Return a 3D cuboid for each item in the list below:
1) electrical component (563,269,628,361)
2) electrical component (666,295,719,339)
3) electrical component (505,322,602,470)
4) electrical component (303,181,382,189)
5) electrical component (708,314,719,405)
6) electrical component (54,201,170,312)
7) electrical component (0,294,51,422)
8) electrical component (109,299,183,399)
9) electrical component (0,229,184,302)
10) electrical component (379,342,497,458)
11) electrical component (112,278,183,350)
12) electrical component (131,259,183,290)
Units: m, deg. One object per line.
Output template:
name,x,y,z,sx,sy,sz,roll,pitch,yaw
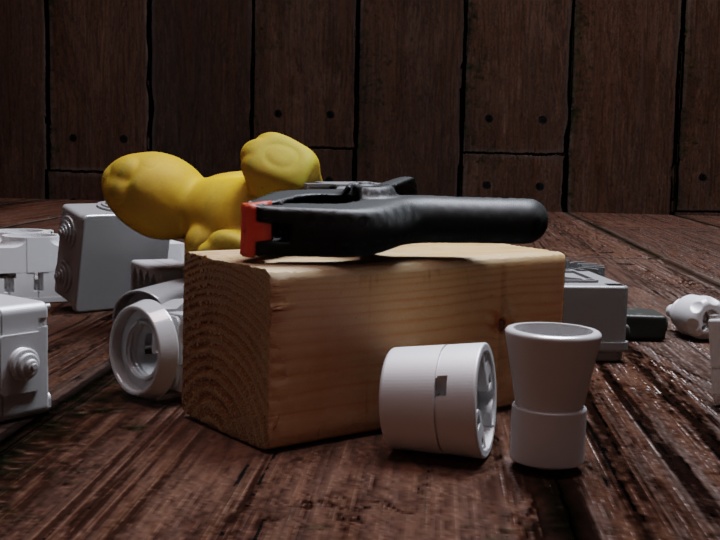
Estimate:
electrical component,0.133,0.031,0.807,0.109,0.056,0.108,1,7,-5
electrical component,0.271,0.037,0.881,0.035,0.035,0.061,0,4,-13
electrical component,0.088,0.060,0.500,0.044,0.065,0.044,2,6,0
electrical component,0.000,0.000,0.766,0.079,0.121,0.063,-3,10,-32
electrical component,0.249,0.055,0.624,0.062,0.061,0.096,-2,-1,-27
electrical component,-0.222,-0.014,0.962,0.100,0.099,0.048,-5,21,-41
electrical component,-0.211,0.046,0.578,0.096,0.061,0.061,6,8,38
electrical component,-0.109,0.045,0.632,0.078,0.058,0.057,8,6,44
electrical component,-0.277,-0.007,1.050,0.186,0.060,0.105,-2,7,-29
electrical component,0.038,0.063,0.523,0.047,0.055,0.055,-1,6,18
electrical component,-0.128,0.033,0.792,0.079,0.044,0.077,3,7,16
electrical component,-0.146,0.018,0.910,0.076,0.047,0.083,-2,7,-28
